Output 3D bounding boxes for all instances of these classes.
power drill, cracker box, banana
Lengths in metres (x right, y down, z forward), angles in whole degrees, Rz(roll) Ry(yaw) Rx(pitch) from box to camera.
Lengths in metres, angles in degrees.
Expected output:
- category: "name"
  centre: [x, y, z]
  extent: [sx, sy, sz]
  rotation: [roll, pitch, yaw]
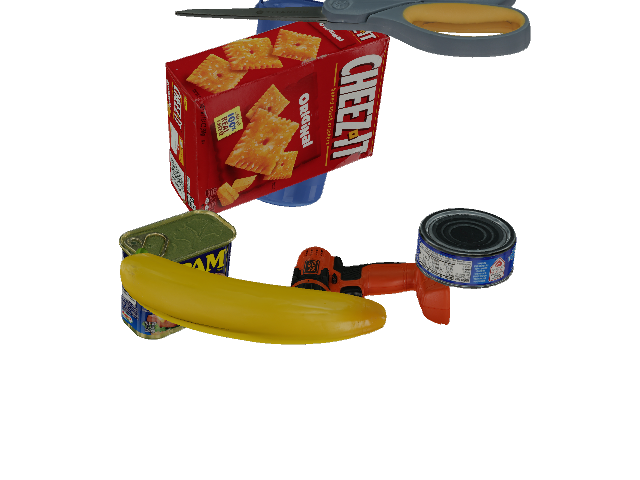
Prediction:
- category: "power drill"
  centre: [0.055, 0.062, 1.241]
  extent: [0.187, 0.057, 0.184]
  rotation: [1, 28, 4]
- category: "cracker box"
  centre: [-0.043, -0.126, 1.059]
  extent: [0.213, 0.072, 0.164]
  rotation: [-21, -36, -22]
- category: "banana"
  centre: [-0.058, 0.035, 0.684]
  extent: [0.198, 0.037, 0.069]
  rotation: [14, 33, 26]

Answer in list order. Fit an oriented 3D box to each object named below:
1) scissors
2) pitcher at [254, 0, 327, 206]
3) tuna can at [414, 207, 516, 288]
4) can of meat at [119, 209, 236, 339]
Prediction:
- category: "scissors"
  centre: [0.026, -0.139, 0.618]
  extent: [0.202, 0.016, 0.096]
  rotation: [13, 41, 20]
- category: "pitcher"
  centre: [-0.021, -0.165, 1.302]
  extent: [0.144, 0.243, 0.149]
  rotation: [5, 23, -15]
- category: "tuna can"
  centre: [0.126, 0.005, 0.924]
  extent: [0.086, 0.034, 0.086]
  rotation: [1, 30, -1]
- category: "can of meat"
  centre: [-0.127, 0.030, 0.944]
  extent: [0.101, 0.084, 0.058]
  rotation: [-21, 43, -38]
